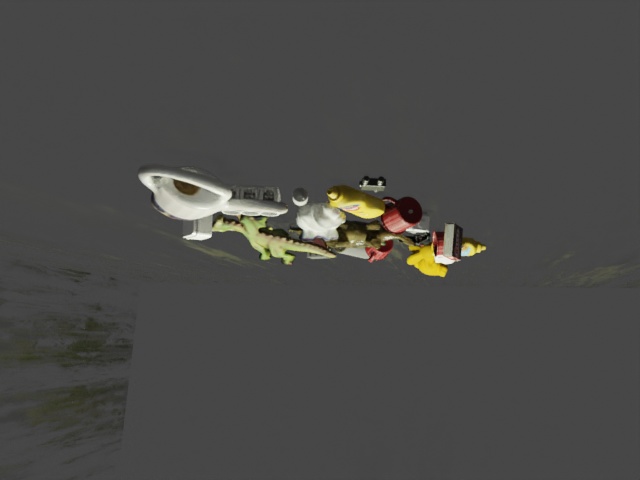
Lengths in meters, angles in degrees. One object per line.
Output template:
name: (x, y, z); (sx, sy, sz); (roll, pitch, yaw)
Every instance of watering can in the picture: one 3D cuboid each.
watering can: (-0.270, -0.101, 1.244); (0.222, 0.346, 0.105); (-20, 57, 61)

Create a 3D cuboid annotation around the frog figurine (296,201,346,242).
frog figurine: (0.004, -0.072, 1.429); (0.156, 0.137, 0.125); (101, -176, -56)

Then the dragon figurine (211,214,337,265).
dragon figurine: (-0.166, -0.020, 1.644); (0.239, 0.410, 0.124); (47, -128, -59)
